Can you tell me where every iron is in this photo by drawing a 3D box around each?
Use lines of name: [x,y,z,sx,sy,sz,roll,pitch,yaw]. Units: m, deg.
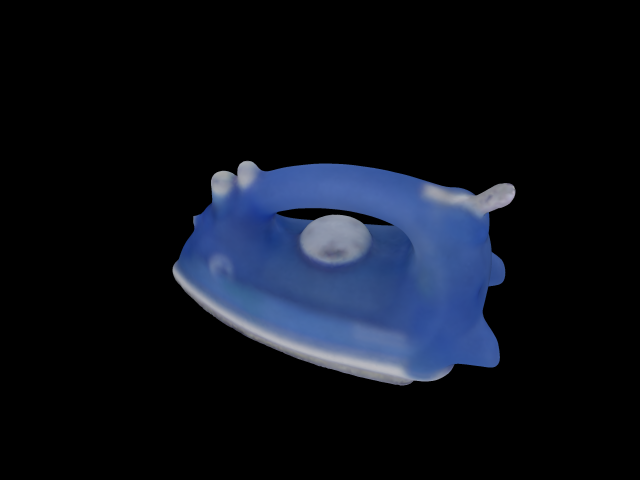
iron: [0.004,0.001,0.400,0.258,0.141,0.119,10,43,11]
